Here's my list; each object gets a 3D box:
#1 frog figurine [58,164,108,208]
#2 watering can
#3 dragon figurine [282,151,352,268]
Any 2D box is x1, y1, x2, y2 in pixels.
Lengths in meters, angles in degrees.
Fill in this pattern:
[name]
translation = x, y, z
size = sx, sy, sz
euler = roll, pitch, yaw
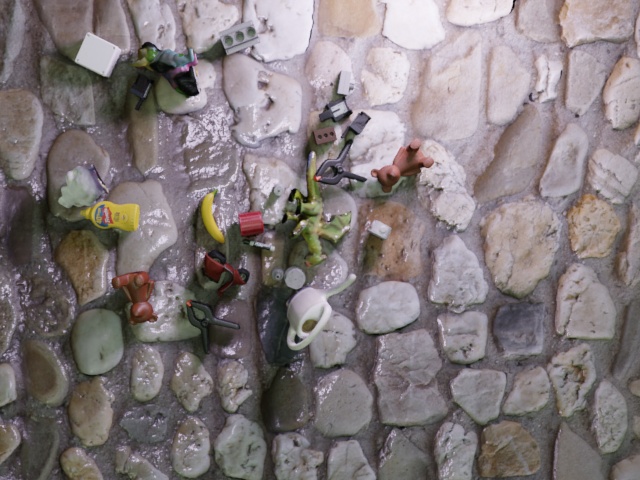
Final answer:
[frog figurine]
translation = -0.823, -0.173, 1.756
size = 0.160, 0.124, 0.135
euler = -31, 120, -12
[watering can]
translation = -0.013, 0.231, 1.843
size = 0.103, 0.227, 0.347
euler = 37, 92, -29
[dragon figurine]
translation = 0.006, -0.094, 1.876
size = 0.241, 0.123, 0.410
euler = 19, 91, -26
